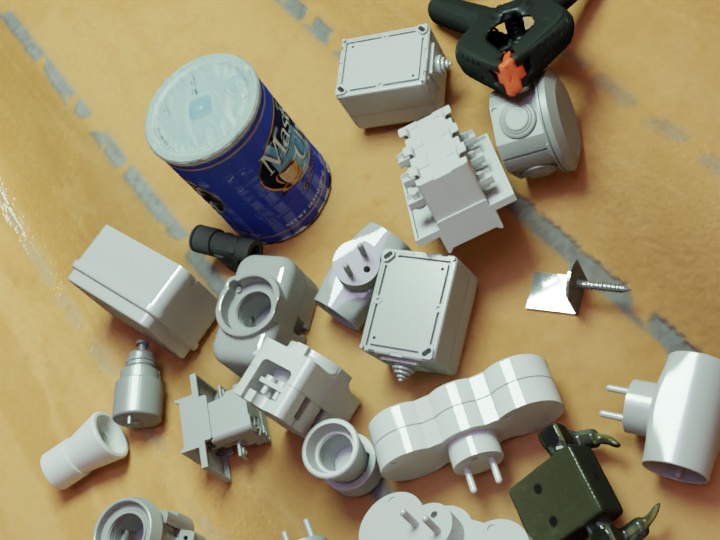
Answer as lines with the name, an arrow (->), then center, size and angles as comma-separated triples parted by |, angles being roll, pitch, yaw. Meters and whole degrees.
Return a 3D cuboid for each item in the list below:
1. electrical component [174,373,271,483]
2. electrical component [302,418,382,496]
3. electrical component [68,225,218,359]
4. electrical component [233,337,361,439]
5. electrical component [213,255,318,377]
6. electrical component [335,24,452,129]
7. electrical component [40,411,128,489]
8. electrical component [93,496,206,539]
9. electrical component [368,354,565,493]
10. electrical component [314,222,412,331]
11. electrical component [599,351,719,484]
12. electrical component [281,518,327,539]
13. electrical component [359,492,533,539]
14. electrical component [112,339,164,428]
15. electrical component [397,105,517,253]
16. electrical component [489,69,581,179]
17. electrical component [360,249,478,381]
electrical component -> -0.106, 0.120, 0.848 | 0.064, 0.042, 0.081 | -20, 58, 10
electrical component -> -0.011, 0.138, 0.785 | 0.045, 0.055, 0.045 | -11, 60, 20
electrical component -> -0.183, 0.019, 0.916 | 0.113, 0.078, 0.057 | 26, 75, 33
electrical component -> -0.043, 0.091, 0.804 | 0.050, 0.089, 0.055 | 24, 76, 33
electrical component -> -0.077, 0.038, 0.867 | 0.054, 0.059, 0.095 | 4, 66, 27
electrical component -> 0.035, -0.163, 0.918 | 0.096, 0.061, 0.061 | -5, 62, 23
electrical component -> -0.231, 0.152, 0.891 | 0.065, 0.044, 0.044 | -34, 55, 12
electrical component -> -0.166, 0.206, 0.821 | 0.078, 0.057, 0.058 | -1, 64, 25
electrical component -> 0.078, 0.119, 0.754 | 0.138, 0.052, 0.073 | -24, 57, 12
electrical component -> 0.000, 0.000, 0.839 | 0.043, 0.079, 0.077 | 33, 81, 16
electrical component -> 0.200, 0.094, 0.715 | 0.079, 0.044, 0.077 | 9, 69, 29
electrical component -> -0.033, 0.215, 0.761 | 0.077, 0.044, 0.079 | -31, 55, 8
electrical component -> 0.052, 0.177, 0.701 | 0.138, 0.073, 0.052 | 4, 55, 45
electrical component -> -0.184, 0.096, 0.898 | 0.040, 0.040, 0.078 | -12, 60, 19
electrical component -> 0.067, -0.074, 0.824 | 0.079, 0.063, 0.121 | -26, 27, 10
electrical component -> 0.137, -0.111, 0.833 | 0.051, 0.080, 0.080 | -14, 59, 24
electrical component -> 0.045, 0.039, 0.811 | 0.062, 0.061, 0.096 | 7, 76, 28
